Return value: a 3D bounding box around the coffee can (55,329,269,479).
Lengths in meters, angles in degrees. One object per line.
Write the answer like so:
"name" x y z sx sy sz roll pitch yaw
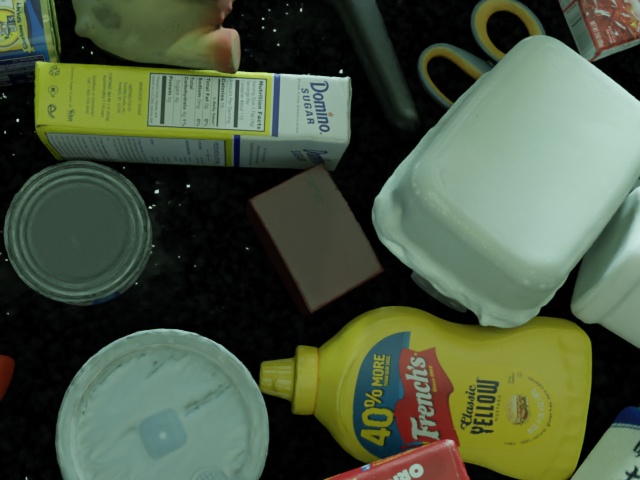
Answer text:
"coffee can" -0.081 0.104 0.582 0.102 0.140 0.103 1 82 -5

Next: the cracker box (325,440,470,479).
"cracker box" -0.004 0.164 0.513 0.164 0.213 0.072 -20 73 -2

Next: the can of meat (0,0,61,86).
"can of meat" -0.206 -0.142 0.650 0.084 0.057 0.102 -10 83 -8

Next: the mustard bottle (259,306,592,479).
"mustard bottle" 0.059 0.089 0.635 0.191 0.058 0.096 5 101 -3

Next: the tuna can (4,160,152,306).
"tuna can" -0.145 -0.003 0.646 0.086 0.034 0.086 1 82 -5

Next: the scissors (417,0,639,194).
"scissors" 0.161 -0.088 0.691 0.201 0.016 0.096 24 81 -1

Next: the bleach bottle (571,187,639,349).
"bleach bottle" 0.275 0.073 0.639 0.251 0.068 0.102 35 38 0

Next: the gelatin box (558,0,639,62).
"gelatin box" 0.193 -0.170 0.698 0.073 0.030 0.089 -20 84 -8

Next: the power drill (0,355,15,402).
"power drill" -0.211 0.156 0.583 0.185 0.057 0.187 -3 78 17

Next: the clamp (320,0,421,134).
"clamp" 0.030 -0.187 0.681 0.210 0.036 0.164 40 76 7

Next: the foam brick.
"foam brick" -0.004 0.001 0.648 0.053 0.051 0.078 -28 85 -9

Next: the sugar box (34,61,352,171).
"sugar box" -0.073 -0.071 0.632 0.176 0.093 0.048 0 84 -5
